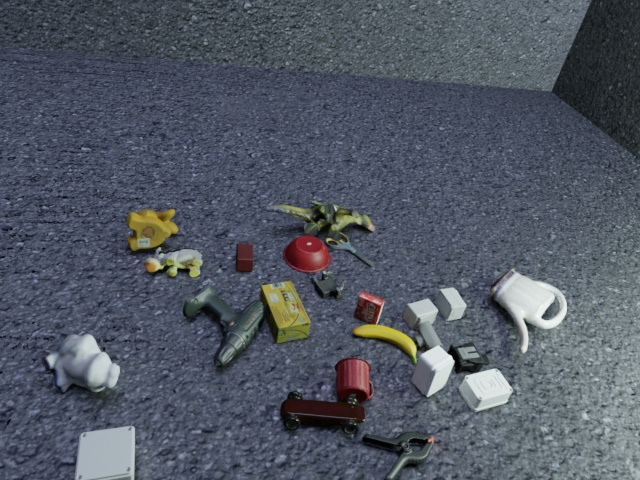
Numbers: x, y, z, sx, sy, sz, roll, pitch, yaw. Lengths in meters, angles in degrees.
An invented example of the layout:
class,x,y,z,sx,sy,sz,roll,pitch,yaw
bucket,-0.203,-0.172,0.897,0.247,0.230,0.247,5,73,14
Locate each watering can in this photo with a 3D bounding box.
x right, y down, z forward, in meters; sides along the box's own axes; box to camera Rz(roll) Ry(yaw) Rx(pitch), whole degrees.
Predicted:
class,x,y,z,sx,sy,sz,roll,pitch,yaw
watering can,0.632,0.206,1.612,0.227,0.101,0.352,35,43,30

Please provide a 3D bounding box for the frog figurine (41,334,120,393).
class,x,y,z,sx,sy,sz,roll,pitch,yaw
frog figurine,-0.531,0.284,1.189,0.159,0.137,0.123,-6,7,8

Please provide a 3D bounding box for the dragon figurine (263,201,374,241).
class,x,y,z,sx,sy,sz,roll,pitch,yaw
dragon figurine,0.006,-0.093,1.847,0.410,0.121,0.245,15,12,-4
